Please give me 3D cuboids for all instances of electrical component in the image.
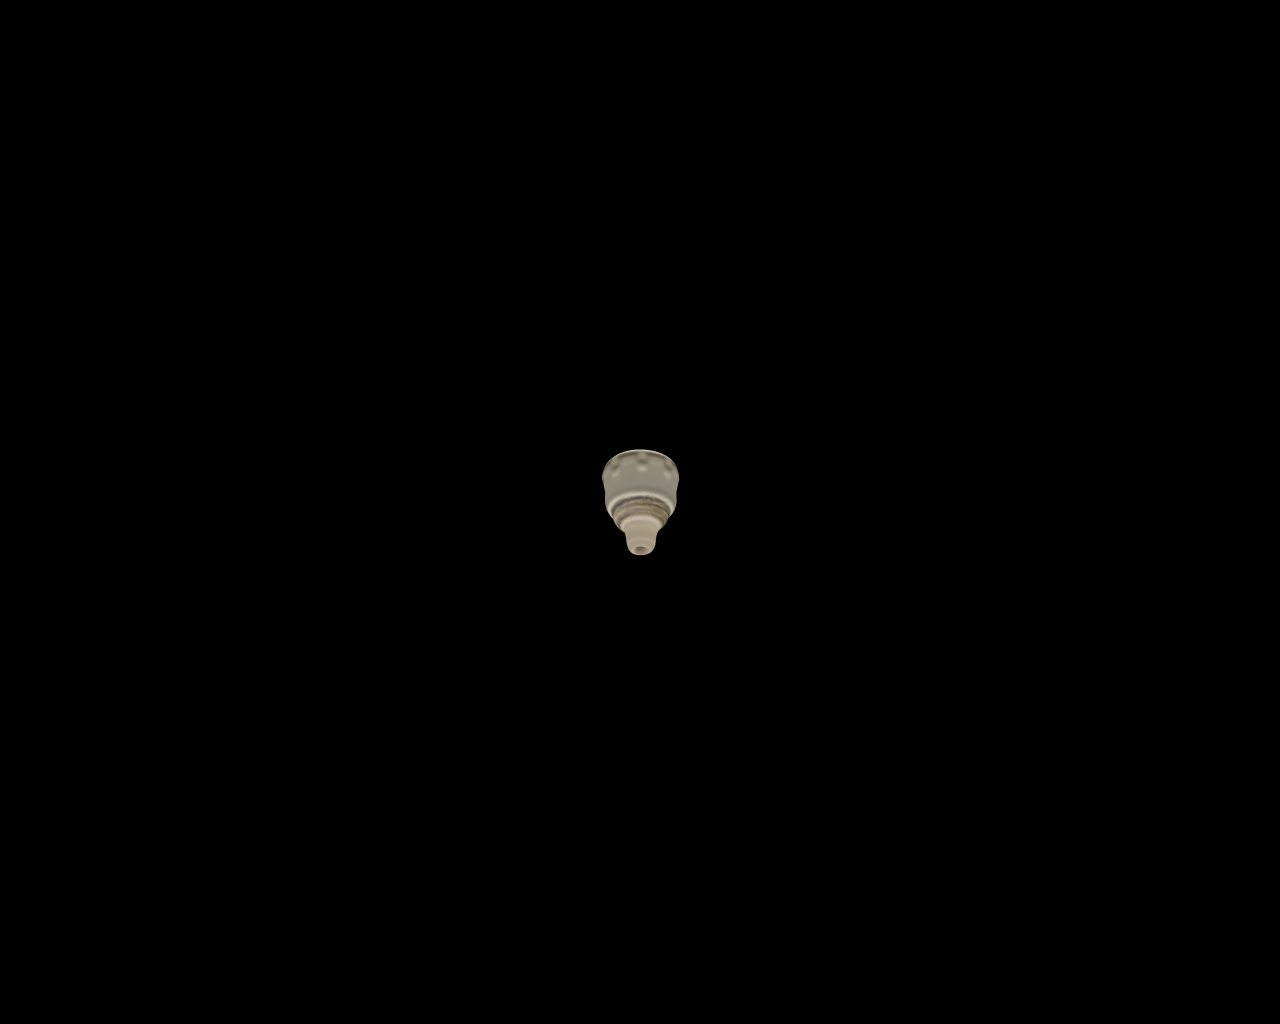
[{"bbox_3d":[0.001,-0.003,0.650,0.048,0.062,0.048,0,-31,0],"label":"electrical component"}]
